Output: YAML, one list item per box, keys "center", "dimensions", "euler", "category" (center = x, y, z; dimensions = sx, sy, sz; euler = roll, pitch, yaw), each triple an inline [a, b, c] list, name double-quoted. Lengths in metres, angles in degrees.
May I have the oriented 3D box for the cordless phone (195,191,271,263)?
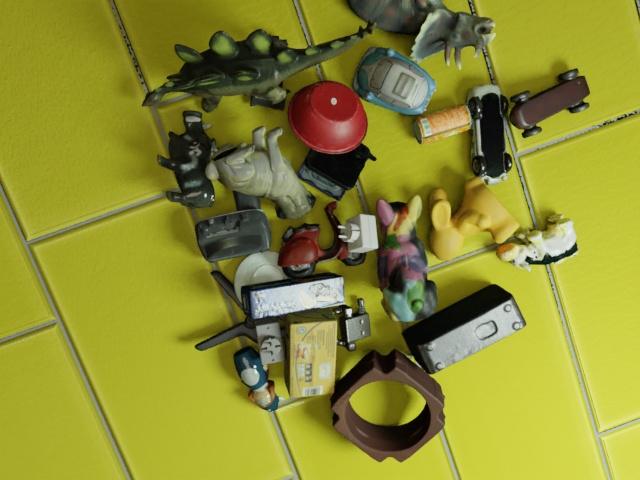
- center: [-0.181, -0.055, 1.065]
  dimensions: [0.147, 0.089, 0.184]
  euler: [-12, 87, -2]
  category: "cordless phone"

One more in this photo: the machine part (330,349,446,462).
- center: [0.139, 0.339, 1.105]
  dimensions: [0.201, 0.087, 0.201]
  euler: [39, 110, -7]
  category: "machine part"

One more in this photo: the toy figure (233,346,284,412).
- center: [-0.130, 0.296, 1.117]
  dimensions: [0.064, 0.058, 0.154]
  euler: [-17, 102, 37]
  category: "toy figure"

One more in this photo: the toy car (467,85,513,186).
- center: [0.341, -0.211, 1.087]
  dimensions: [0.073, 0.056, 0.201]
  euler: [-9, 99, -10]
  category: "toy car"

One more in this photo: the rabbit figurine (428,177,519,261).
- center: [0.285, -0.032, 1.079]
  dimensions: [0.162, 0.122, 0.173]
  euler: [40, 112, -14]
  category: "rabbit figurine"

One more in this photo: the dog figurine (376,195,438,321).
- center: [0.163, 0.025, 1.048]
  dimensions: [0.109, 0.192, 0.219]
  euler: [-7, 113, 3]
  category: "dog figurine"

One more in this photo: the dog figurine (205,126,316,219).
- center: [-0.109, -0.098, 1.013]
  dimensions: [0.172, 0.121, 0.190]
  euler: [-28, 115, -12]
  category: "dog figurine"

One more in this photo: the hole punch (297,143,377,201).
- center: [0.026, -0.151, 1.064]
  dimensions: [0.142, 0.092, 0.116]
  euler: [29, 67, -4]
  category: "hole punch"

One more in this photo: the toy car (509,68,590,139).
- center: [0.461, -0.275, 1.078]
  dimensions: [0.202, 0.053, 0.089]
  euler: [-28, 98, -20]
  category: "toy car"

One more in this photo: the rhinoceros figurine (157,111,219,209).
- center: [-0.245, -0.152, 1.025]
  dimensions: [0.112, 0.073, 0.190]
  euler: [-10, 82, 13]
  category: "rhinoceros figurine"

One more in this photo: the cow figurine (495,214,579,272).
- center: [0.454, 0.021, 1.122]
  dimensions: [0.167, 0.068, 0.098]
  euler: [-26, 105, 0]
  category: "cow figurine"

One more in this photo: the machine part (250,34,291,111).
- center: [-0.093, -0.326, 1.048]
  dimensions: [0.084, 0.039, 0.138]
  euler: [8, 99, 3]
  category: "machine part"

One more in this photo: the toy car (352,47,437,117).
- center: [0.147, -0.297, 1.031]
  dimensions: [0.162, 0.103, 0.109]
  euler: [26, 107, -7]
  category: "toy car"

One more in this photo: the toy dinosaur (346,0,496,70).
- center: [0.135, -0.460, 1.011]
  dimensions: [0.405, 0.131, 0.192]
  euler: [23, 110, 4]
  category: "toy dinosaur"

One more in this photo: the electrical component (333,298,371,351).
- center: [0.063, 0.178, 1.123]
  dimensions: [0.078, 0.045, 0.102]
  euler: [-18, 103, -31]
  category: "electrical component"

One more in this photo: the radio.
- center: [0.292, 0.179, 1.094]
  dimensions: [0.230, 0.131, 0.073]
  euler: [-29, 97, -1]
  category: "radio"

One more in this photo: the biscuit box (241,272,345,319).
- center: [-0.052, 0.108, 1.061]
  dimensions: [0.203, 0.063, 0.059]
  euler: [-8, 99, -25]
  category: "biscuit box"

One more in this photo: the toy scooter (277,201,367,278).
- center: [-0.002, -0.003, 1.078]
  dimensions: [0.184, 0.075, 0.135]
  euler: [-12, 98, -6]
  category: "toy scooter"

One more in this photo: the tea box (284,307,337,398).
- center: [-0.021, 0.227, 1.089]
  dimensions: [0.098, 0.068, 0.169]
  euler: [-1, 108, -14]
  category: "tea box"

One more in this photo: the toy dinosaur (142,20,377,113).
- center: [-0.120, -0.297, 0.931]
  dimensions: [0.472, 0.198, 0.105]
  euler: [-11, 95, 18]
  category: "toy dinosaur"
